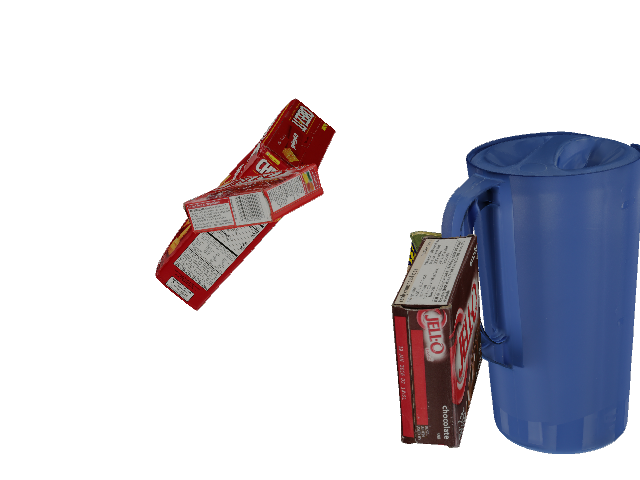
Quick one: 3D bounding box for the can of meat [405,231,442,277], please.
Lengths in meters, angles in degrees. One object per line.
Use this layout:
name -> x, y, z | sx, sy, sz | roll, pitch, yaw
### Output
can of meat -> 0.122, 0.046, 1.145 | 0.057, 0.084, 0.102 | 6, 18, -5

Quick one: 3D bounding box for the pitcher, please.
pitcher -> 0.178, 0.043, 0.840 | 0.149, 0.243, 0.145 | -1, 18, 12

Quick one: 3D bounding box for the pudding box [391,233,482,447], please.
pudding box -> 0.072, 0.056, 0.641 | 0.039, 0.090, 0.113 | 1, 22, 14

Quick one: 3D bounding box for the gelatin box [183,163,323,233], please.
gelatin box -> -0.054, -0.034, 0.862 | 0.089, 0.030, 0.073 | -7, 15, 38

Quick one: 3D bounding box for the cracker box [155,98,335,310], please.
cracker box -> -0.085, -0.044, 1.208 | 0.072, 0.214, 0.164 | 39, 26, -9
